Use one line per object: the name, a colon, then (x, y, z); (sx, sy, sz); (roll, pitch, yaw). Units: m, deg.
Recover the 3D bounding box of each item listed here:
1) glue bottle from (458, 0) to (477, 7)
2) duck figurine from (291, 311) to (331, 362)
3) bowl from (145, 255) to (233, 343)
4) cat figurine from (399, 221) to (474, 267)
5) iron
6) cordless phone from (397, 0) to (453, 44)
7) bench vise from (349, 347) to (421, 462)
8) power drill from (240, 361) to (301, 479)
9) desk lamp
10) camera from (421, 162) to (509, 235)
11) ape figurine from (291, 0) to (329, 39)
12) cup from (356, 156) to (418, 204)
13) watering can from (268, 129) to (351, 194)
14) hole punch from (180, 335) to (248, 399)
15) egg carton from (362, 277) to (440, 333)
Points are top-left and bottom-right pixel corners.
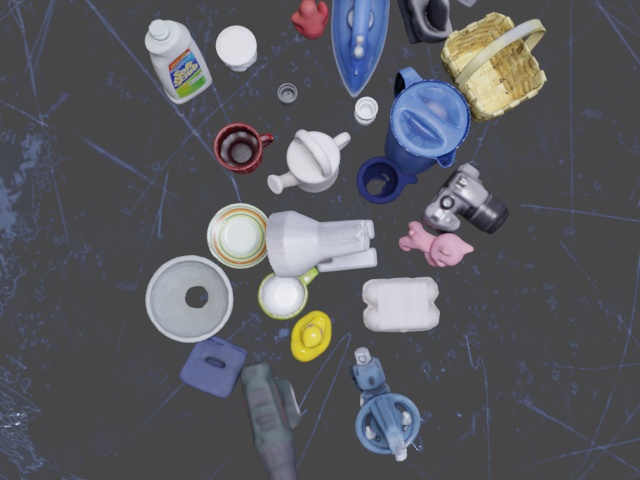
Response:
glue bottle: (0.294, -0.523, 1.115); (0.078, 0.173, 0.037); (37, 87, 3)
duck figurine: (-0.018, 0.189, 1.111); (0.077, 0.086, 0.104); (29, 87, 2)
bowl: (-0.248, 0.114, 1.120); (0.167, 0.074, 0.167); (0, 86, 0)
cat figurine: (0.224, 0.010, 1.108); (0.128, 0.117, 0.067); (27, 87, 2)
iron: (0.080, -0.426, 1.124); (0.118, 0.141, 0.258); (3, 86, 0)
cordless phone: (0.214, -0.474, 1.106); (0.094, 0.185, 0.147); (-20, 86, -1)
bench vise: (0.102, 0.309, 1.036); (0.121, 0.219, 0.207); (-39, 87, -2)
power drill: (-0.082, 0.328, 1.040); (0.075, 0.208, 0.230); (-19, 86, -1)
desk lamp: (0.010, 0.004, 1.059); (0.203, 0.213, 0.118); (-6, 86, 0)
camera: (0.291, -0.062, 1.121); (0.137, 0.101, 0.143); (37, 87, 2)
ape figurine: (-0.020, -0.453, 1.150); (0.078, 0.092, 0.076); (-4, 86, 0)
cup: (0.128, -0.112, 1.127); (0.117, 0.095, 0.092); (-3, 86, 0)
watering can: (-0.017, -0.147, 1.079); (0.101, 0.194, 0.173); (32, 87, 2)
hole punch: (-0.204, 0.240, 1.104); (0.108, 0.091, 0.101); (22, 86, 1)
egg carton: (0.158, 0.128, 1.124); (0.150, 0.069, 0.107); (-3, 86, 0)
